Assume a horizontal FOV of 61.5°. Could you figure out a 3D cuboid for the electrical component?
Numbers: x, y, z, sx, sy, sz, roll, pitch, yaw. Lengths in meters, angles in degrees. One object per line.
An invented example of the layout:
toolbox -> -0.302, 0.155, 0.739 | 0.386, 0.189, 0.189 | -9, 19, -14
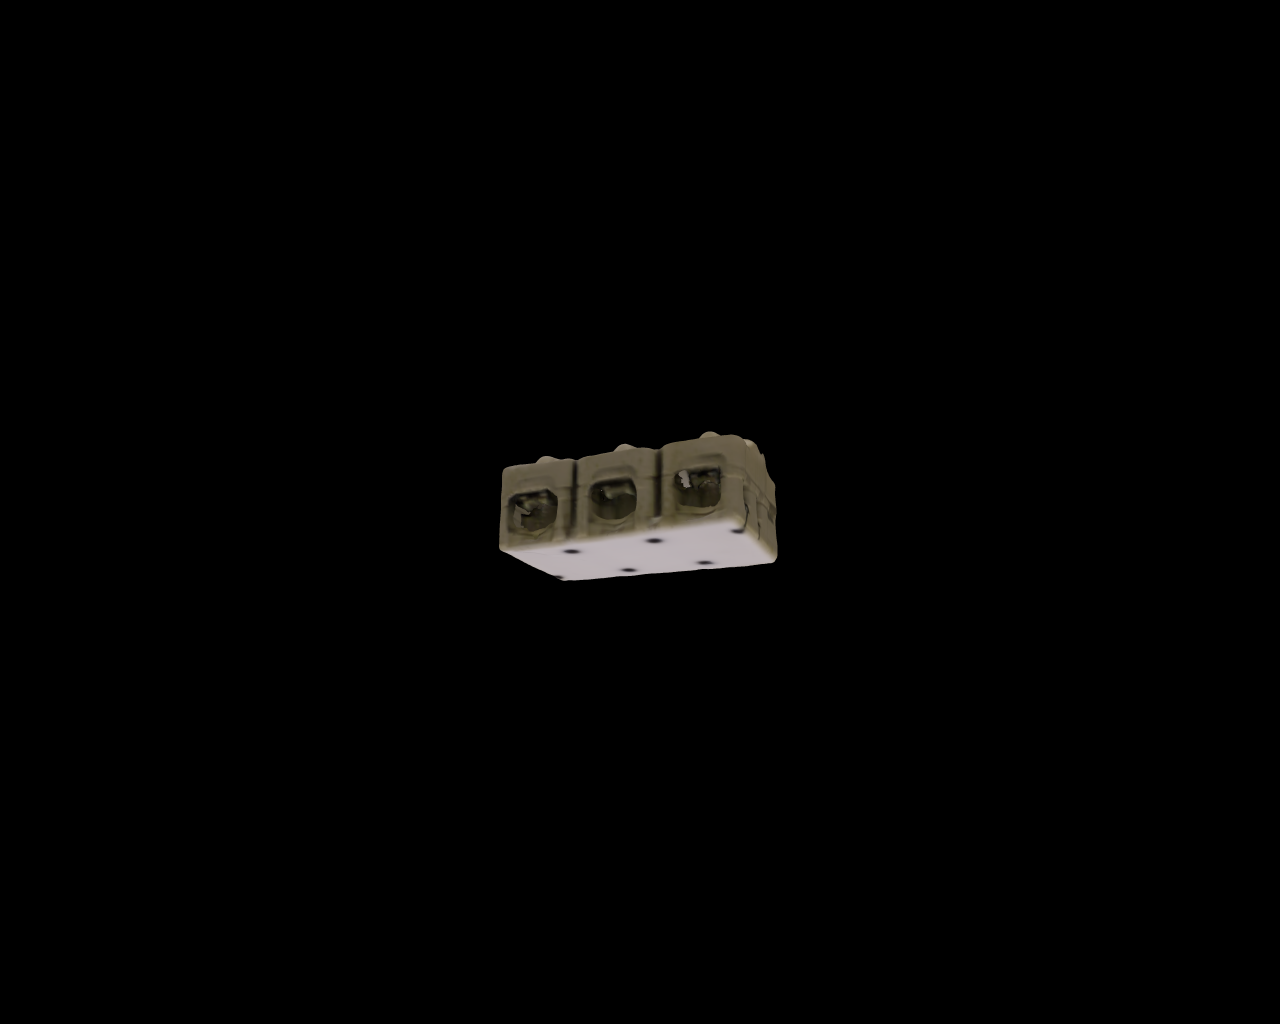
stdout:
electrical component -> 0.001, -0.003, 0.650 | 0.150, 0.062, 0.089 | -7, -19, 20
